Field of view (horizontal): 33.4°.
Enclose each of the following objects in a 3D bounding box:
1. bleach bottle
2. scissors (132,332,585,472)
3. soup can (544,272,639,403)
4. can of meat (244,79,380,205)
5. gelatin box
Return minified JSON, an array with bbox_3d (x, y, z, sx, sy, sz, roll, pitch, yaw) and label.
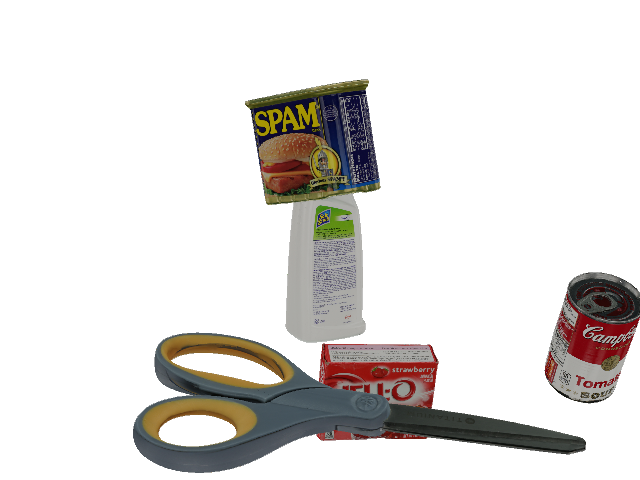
[{"bbox_3d":[0.012,-0.004,1.311,0.102,0.251,0.068,-7,20,-31],"label":"bleach bottle"},{"bbox_3d":[0.006,0.085,0.469,0.202,0.016,0.096,15,34,22],"label":"scissors"},{"bbox_3d":[0.247,0.089,0.972,0.068,0.102,0.068,4,37,-3],"label":"soup can"},{"bbox_3d":[-0.005,-0.075,0.827,0.102,0.084,0.057,-4,8,44],"label":"can of meat"},{"bbox_3d":[0.042,0.118,0.829,0.089,0.073,0.030,1,27,-7],"label":"gelatin box"}]
